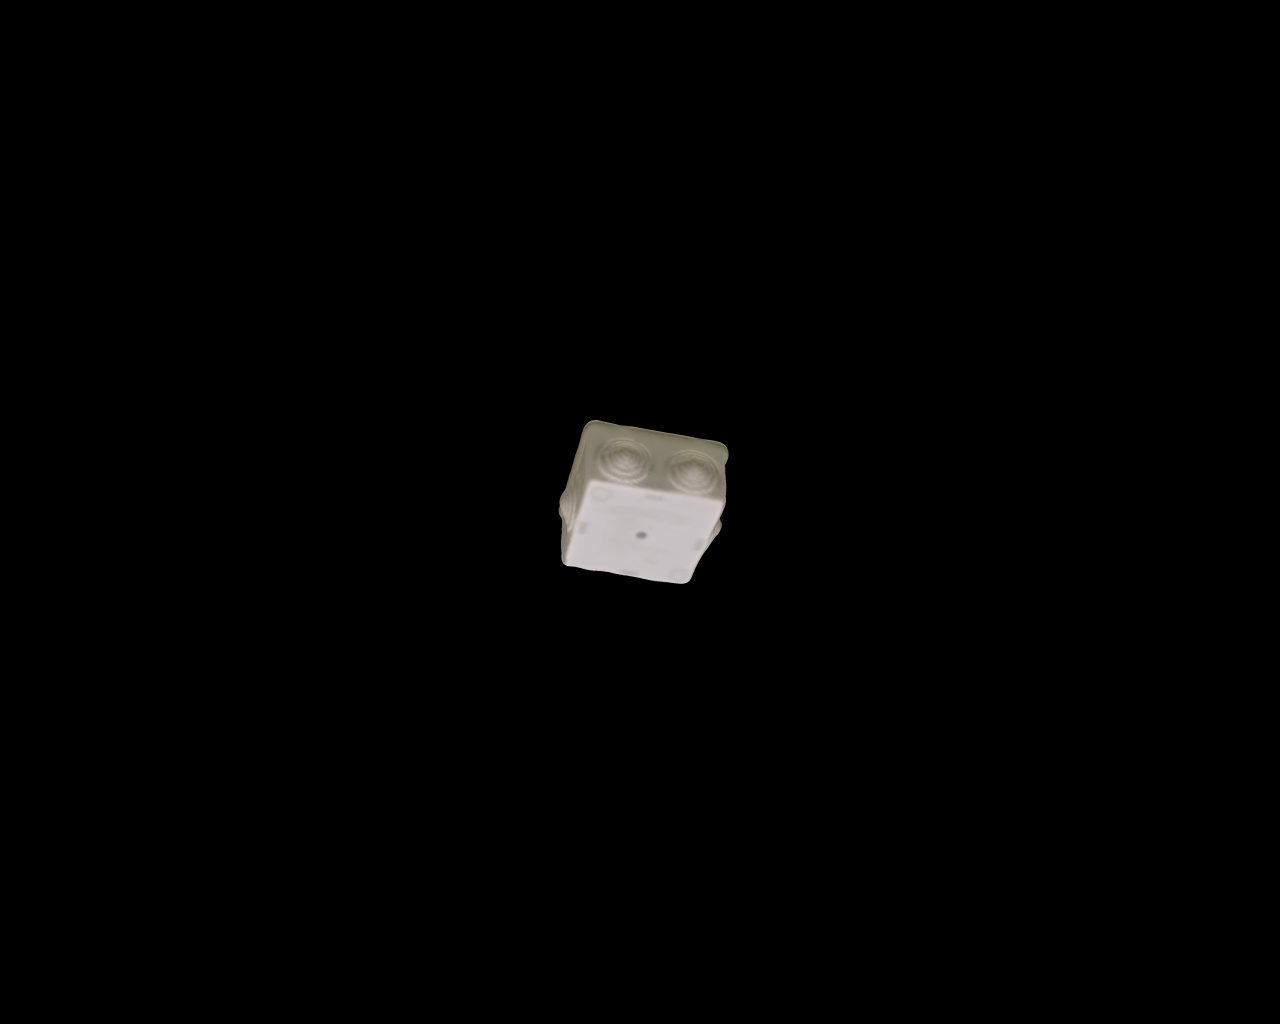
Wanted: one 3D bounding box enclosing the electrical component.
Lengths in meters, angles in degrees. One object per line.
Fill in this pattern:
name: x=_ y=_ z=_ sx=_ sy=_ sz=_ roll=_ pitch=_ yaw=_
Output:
electrical component: x=0.001 y=-0.003 z=0.650 sx=0.100 sy=0.048 sz=0.099 roll=10 pitch=-43 yaw=-11
